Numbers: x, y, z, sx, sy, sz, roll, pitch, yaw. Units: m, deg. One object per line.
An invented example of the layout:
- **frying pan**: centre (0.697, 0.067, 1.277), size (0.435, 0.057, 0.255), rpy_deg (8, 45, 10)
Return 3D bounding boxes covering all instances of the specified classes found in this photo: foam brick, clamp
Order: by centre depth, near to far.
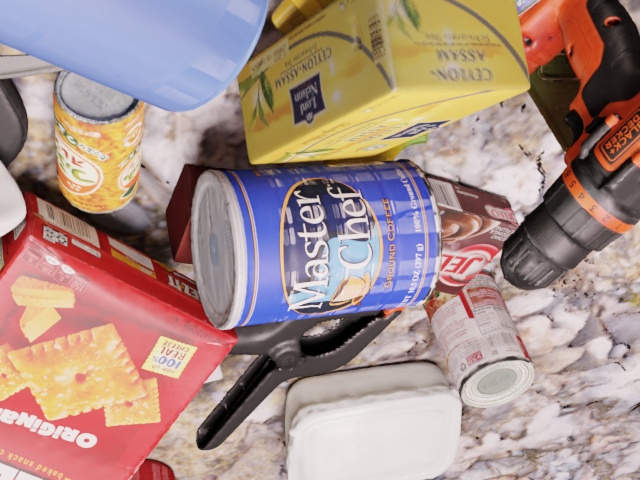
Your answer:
- **clamp**: centre (-0.226, -0.051, 0.690), size (0.120, 0.039, 0.172), rpy_deg (13, 131, -31)
- **foam brick**: centre (-0.067, -0.015, 0.773), size (0.078, 0.051, 0.053), rpy_deg (6, 135, -24)
- **clamp**: centre (-0.032, 0.091, 0.847), size (0.210, 0.036, 0.164), rpy_deg (-18, 137, -7)

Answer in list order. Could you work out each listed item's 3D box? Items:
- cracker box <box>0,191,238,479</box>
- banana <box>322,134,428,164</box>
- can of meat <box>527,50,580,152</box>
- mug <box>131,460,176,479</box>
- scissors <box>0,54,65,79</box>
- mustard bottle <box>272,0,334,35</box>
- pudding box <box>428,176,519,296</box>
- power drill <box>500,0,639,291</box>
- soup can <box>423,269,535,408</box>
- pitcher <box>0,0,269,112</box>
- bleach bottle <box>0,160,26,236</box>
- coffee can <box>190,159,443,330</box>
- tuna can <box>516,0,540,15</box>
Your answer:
- **cracker box**: centre (-0.185, 0.098, 0.726), size (0.164, 0.072, 0.214), rpy_deg (31, 104, -28)
- **banana**: centre (0.004, -0.014, 0.808), size (0.069, 0.037, 0.198), rpy_deg (17, 129, -29)
- **can of meat**: centre (0.198, -0.088, 0.744), size (0.058, 0.102, 0.083), rpy_deg (-41, 136, 23)
- **mug**: centre (-0.169, 0.272, 1.032), size (0.093, 0.081, 0.117), rpy_deg (-26, 138, 10)
- **scissors**: centre (-0.242, -0.111, 0.609), size (0.202, 0.016, 0.096), rpy_deg (-18, 117, 4)
- **mustard bottle**: centre (0.048, -0.183, 0.620), size (0.192, 0.058, 0.096), rpy_deg (-37, 135, 21)
- **pudding box**: centre (0.089, -0.004, 0.846), size (0.113, 0.039, 0.090), rpy_deg (15, 132, -30)
- **power drill**: centre (0.158, -0.082, 0.671), size (0.057, 0.188, 0.185), rpy_deg (21, 125, -38)
- **soup can**: centre (0.135, 0.083, 0.910), size (0.068, 0.102, 0.068), rpy_deg (-10, 138, -9)
- **pitcher**: centre (-0.137, -0.157, 0.530), size (0.242, 0.149, 0.145), rpy_deg (23, 116, -41)
- **bleach bottle**: centre (-0.301, 0.034, 0.667), size (0.251, 0.068, 0.102), rpy_deg (-35, 178, 25)
- **coffee can**: centre (-0.005, 0.001, 0.705), size (0.140, 0.103, 0.103), rpy_deg (-5, 138, -21)
- **tuna can**: centre (0.118, -0.162, 0.644), size (0.086, 0.086, 0.033), rpy_deg (-36, 102, 21)
